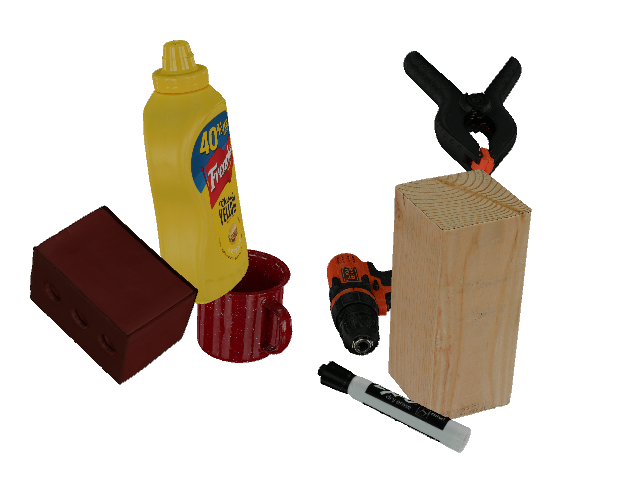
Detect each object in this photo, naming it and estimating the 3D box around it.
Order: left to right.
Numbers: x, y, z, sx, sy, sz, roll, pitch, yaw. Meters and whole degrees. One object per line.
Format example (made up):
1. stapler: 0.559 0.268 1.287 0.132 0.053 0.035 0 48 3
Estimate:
1. foam brick: -0.117 0.031 0.599 0.051 0.078 0.053 -38 -20 -37
2. mustard bottle: -0.097 -0.055 0.809 0.058 0.191 0.096 2 24 19
3. mug: -0.069 0.069 1.027 0.117 0.081 0.093 27 33 37
4. marker: 0.051 0.118 0.772 0.121 0.020 0.020 24 10 23
5. power drill: 0.103 0.064 1.191 0.187 0.057 0.184 -3 28 -4
6. wood block: 0.123 0.052 0.970 0.090 0.206 0.091 -12 32 -19
7. clamp: 0.138 -0.129 1.040 0.120 0.039 0.171 4 45 4
